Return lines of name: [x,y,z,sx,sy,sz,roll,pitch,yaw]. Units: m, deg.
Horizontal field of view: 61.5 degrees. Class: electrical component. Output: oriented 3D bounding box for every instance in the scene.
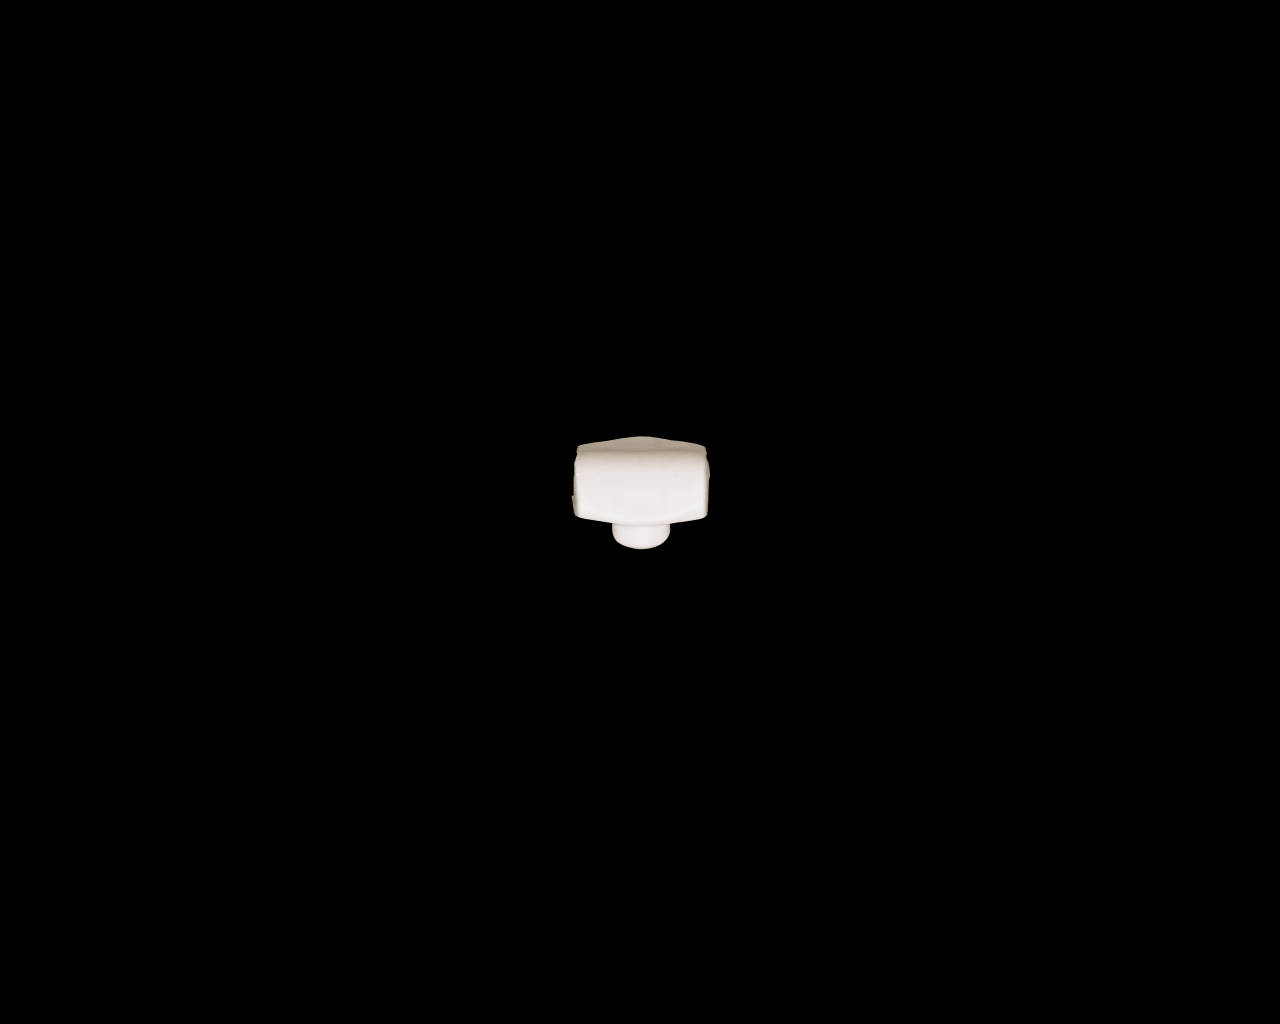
electrical component: [0.001,-0.003,0.650,0.077,0.079,0.044,0,28,0]
